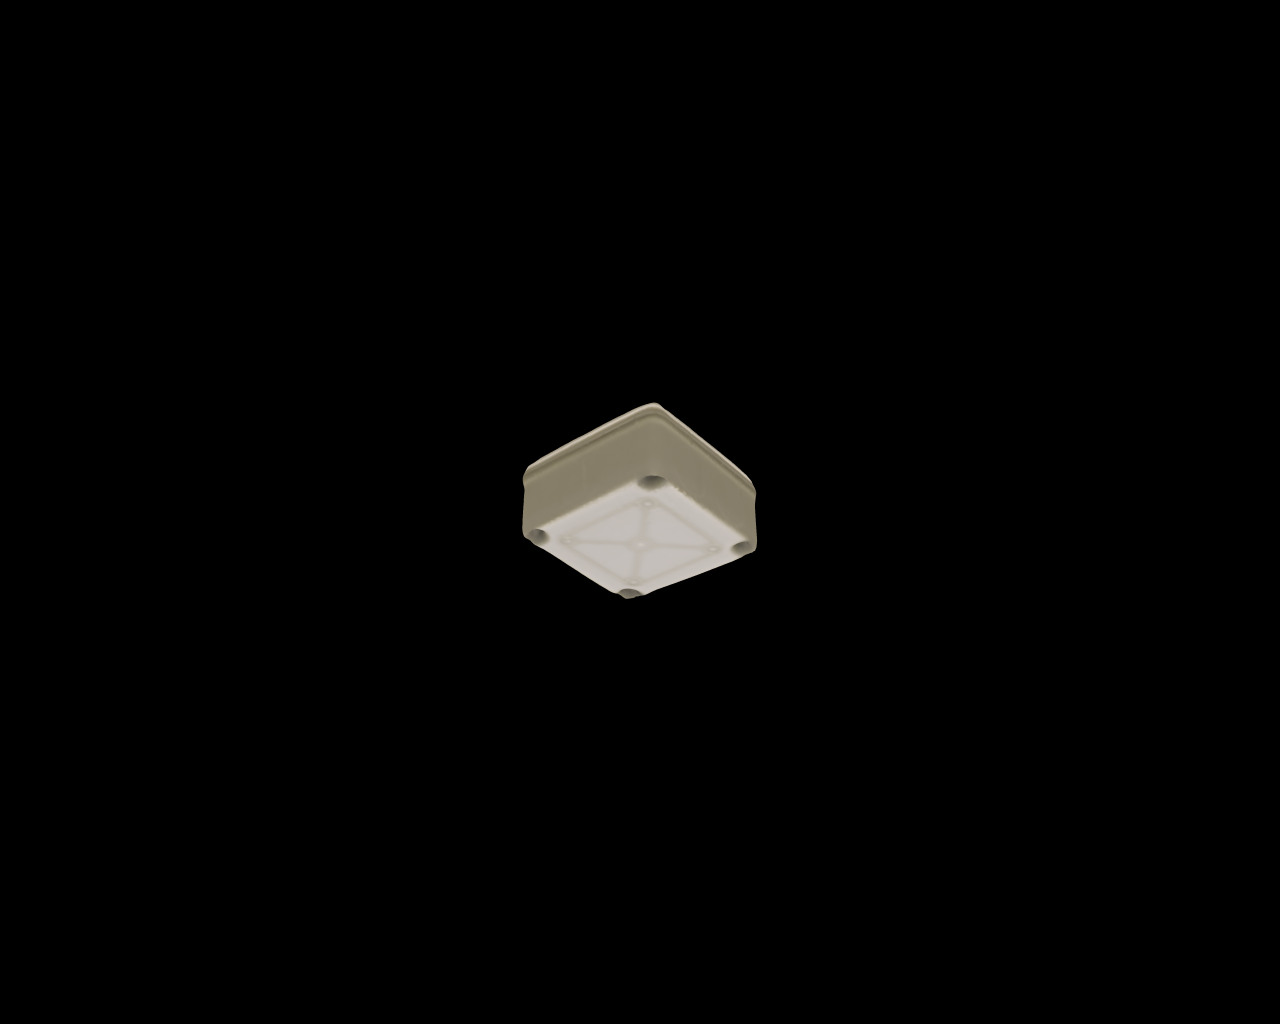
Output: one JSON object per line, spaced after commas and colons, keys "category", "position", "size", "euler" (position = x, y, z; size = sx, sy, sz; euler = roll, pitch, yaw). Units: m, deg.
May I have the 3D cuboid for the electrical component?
{"category": "electrical component", "position": [0.001, -0.003, 0.650], "size": [0.108, 0.056, 0.108], "euler": [-24, -41, 31]}
